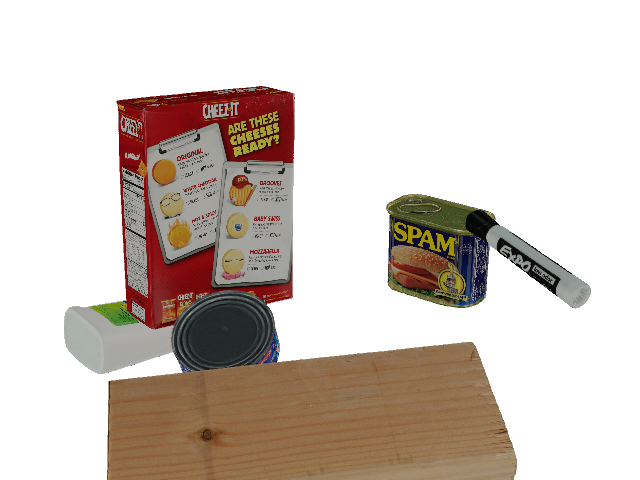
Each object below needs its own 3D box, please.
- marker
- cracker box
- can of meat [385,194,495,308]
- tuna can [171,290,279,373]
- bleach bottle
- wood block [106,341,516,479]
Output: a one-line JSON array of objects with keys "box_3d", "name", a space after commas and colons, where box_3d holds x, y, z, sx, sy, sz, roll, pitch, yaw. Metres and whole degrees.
[{"box_3d": [0.144, 0.010, 0.759, 0.020, 0.020, 0.121, 0, 27, -35], "name": "marker"}, {"box_3d": [-0.110, -0.036, 1.042, 0.163, 0.214, 0.072, -11, 20, -34], "name": "cracker box"}, {"box_3d": [0.112, 0.011, 1.019, 0.102, 0.084, 0.057, 17, 29, 34], "name": "can of meat"}, {"box_3d": [-0.077, 0.084, 0.875, 0.086, 0.086, 0.034, 0, -41, 10], "name": "tuna can"}, {"box_3d": [-0.197, 0.104, 1.387, 0.250, 0.068, 0.103, -13, 28, -39], "name": "bleach bottle"}, {"box_3d": [-0.008, 0.126, 0.588, 0.206, 0.090, 0.091, -5, 39, -6], "name": "wood block"}]
